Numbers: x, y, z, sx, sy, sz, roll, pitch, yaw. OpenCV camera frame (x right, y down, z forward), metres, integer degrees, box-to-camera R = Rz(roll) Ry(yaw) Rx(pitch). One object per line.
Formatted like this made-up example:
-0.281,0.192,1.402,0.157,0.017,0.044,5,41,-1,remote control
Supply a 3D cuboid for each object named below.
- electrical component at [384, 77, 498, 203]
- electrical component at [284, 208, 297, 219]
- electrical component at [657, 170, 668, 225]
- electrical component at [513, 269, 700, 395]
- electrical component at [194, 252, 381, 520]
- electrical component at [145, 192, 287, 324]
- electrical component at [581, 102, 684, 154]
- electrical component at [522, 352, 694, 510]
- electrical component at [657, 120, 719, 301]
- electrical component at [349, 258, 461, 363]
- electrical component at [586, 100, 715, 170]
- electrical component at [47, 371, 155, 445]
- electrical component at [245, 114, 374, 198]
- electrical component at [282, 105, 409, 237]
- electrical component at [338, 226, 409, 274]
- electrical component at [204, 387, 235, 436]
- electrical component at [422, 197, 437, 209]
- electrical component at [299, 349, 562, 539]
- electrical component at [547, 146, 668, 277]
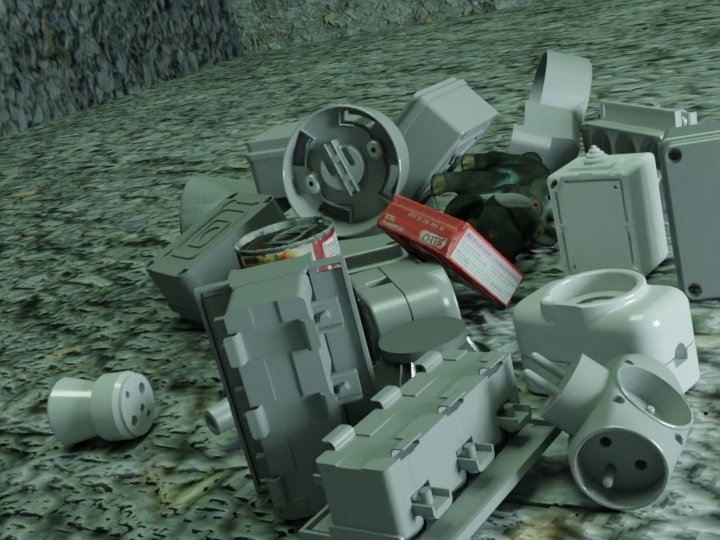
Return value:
0.059,-0.110,0.963,0.108,0.056,0.109,-52,-8,28,electrical component
-0.018,-0.041,0.987,0.078,0.057,0.113,-7,18,22,electrical component
0.204,-0.051,0.863,0.077,0.044,0.079,0,21,38,electrical component
0.137,0.037,0.607,0.095,0.059,0.054,4,24,46,electrical component
-0.033,0.061,0.556,0.079,0.121,0.063,-13,19,4,electrical component
-0.114,-0.010,0.912,0.113,0.057,0.078,-43,28,-24,electrical component
0.267,-0.129,1.045,0.089,0.055,0.050,0,21,38,electrical component
0.114,0.066,0.516,0.079,0.044,0.077,33,28,5,electrical component
0.254,-0.043,0.687,0.109,0.108,0.056,-7,15,21,electrical component
0.032,0.029,0.725,0.059,0.053,0.095,-16,17,-8,electrical component
0.259,-0.108,0.947,0.063,0.078,0.121,-13,16,-15,electrical component
-0.169,0.090,0.705,0.055,0.045,0.045,-8,18,19,electrical component
-0.043,-0.110,1.023,0.113,0.057,0.078,-5,19,28,electrical component
-0.010,-0.080,0.842,0.099,0.099,0.064,-8,11,18,electrical component
0.000,0.000,0.839,0.078,0.057,0.113,-13,17,2,electrical component
-0.065,0.080,0.658,0.062,0.043,0.043,-26,20,-30,electrical component
0.047,-0.104,1.094,0.047,0.083,0.075,-12,17,7,electrical component
0.034,0.088,0.516,0.079,0.063,0.121,-1,21,37,electrical component
0.180,-0.045,0.774,0.062,0.096,0.061,0,21,38,electrical component
